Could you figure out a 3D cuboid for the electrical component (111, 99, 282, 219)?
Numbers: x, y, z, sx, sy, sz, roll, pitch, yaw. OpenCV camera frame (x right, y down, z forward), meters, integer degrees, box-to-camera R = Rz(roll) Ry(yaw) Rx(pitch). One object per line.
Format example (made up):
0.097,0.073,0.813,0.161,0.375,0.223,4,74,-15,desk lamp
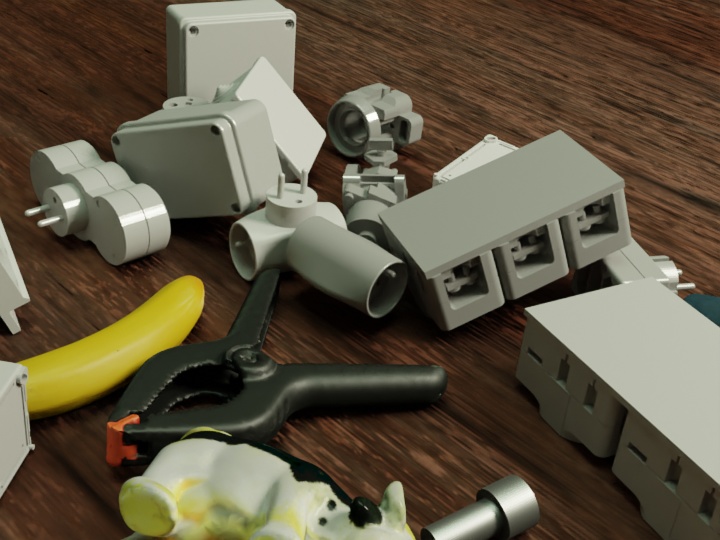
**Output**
-0.124,-0.082,0.816,0.113,0.078,0.057,-1,22,30,electrical component

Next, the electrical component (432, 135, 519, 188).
0.100,-0.054,0.858,0.062,0.061,0.096,27,45,29,electrical component

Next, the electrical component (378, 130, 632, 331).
0.102,-0.027,0.758,0.150,0.061,0.089,-25,36,-7,electrical component

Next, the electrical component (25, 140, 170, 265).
-0.209,-0.047,0.796,0.074,0.052,0.138,-22,41,-38,electrical component

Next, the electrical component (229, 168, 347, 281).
-0.051,-0.037,0.781,0.077,0.079,0.044,-15,37,-30,electrical component

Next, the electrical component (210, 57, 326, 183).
-0.081,-0.116,0.892,0.048,0.099,0.099,-31,21,26,electrical component

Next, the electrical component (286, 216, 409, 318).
0.000,0.000,0.756,0.077,0.043,0.079,30,7,32,electrical component

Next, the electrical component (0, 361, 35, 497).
-0.218,0.095,0.559,0.061,0.061,0.096,9,32,4,electrical component

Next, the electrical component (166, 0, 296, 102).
-0.118,-0.185,0.981,0.109,0.108,0.056,-10,33,-24,electrical component

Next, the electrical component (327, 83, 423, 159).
0.008,-0.132,0.965,0.078,0.058,0.057,29,36,32,electrical component

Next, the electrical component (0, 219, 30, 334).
-0.271,-0.013,0.718,0.063,0.078,0.121,-28,41,-10,electrical component

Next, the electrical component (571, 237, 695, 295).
0.205,0.009,0.780,0.077,0.047,0.065,-4,33,-15,electrical component

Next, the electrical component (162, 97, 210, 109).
-0.146,-0.113,0.909,0.045,0.055,0.045,4,32,-3,electrical component

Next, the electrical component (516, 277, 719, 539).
0.190,0.086,0.642,0.105,0.060,0.186,-12,36,-26,electrical component
